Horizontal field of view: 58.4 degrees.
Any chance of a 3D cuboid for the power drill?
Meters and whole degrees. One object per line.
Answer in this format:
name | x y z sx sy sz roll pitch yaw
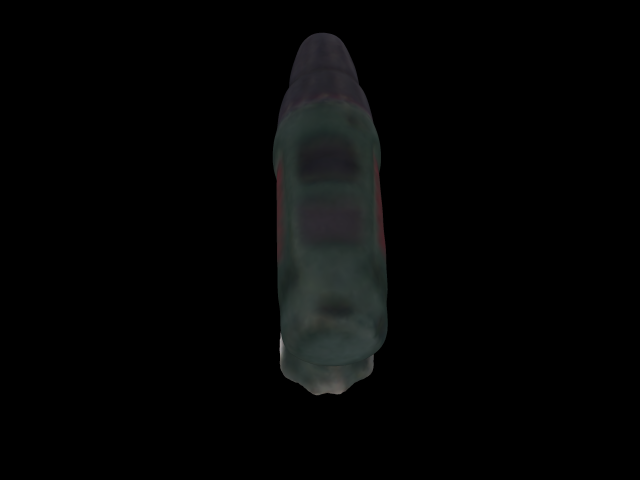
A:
power drill | 0.004 0.001 0.400 0.075 0.208 0.229 -2 47 -2
